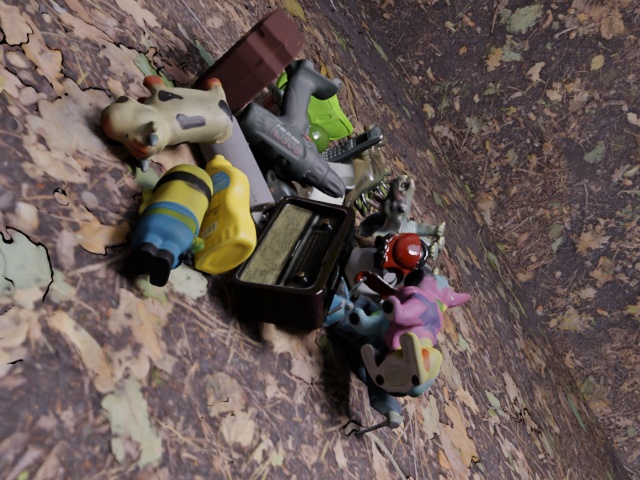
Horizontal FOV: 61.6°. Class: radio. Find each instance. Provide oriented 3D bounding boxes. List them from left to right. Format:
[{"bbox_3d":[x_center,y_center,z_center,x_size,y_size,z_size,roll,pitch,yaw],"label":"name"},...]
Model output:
[{"bbox_3d":[-0.030,0.027,0.812,0.230,0.131,0.073,-64,159,-48],"label":"radio"}]

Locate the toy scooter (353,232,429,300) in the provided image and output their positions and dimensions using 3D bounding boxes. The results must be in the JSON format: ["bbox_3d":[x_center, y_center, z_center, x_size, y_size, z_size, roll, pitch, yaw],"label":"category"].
[{"bbox_3d":[0.133,0.057,1.037,0.135,0.075,0.184,22,70,-19],"label":"toy scooter"}]

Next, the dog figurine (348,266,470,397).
[{"bbox_3d":[0.166,0.140,0.870,0.219,0.108,0.191,-6,69,-44],"label":"dog figurine"}]

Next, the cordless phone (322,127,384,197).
[{"bbox_3d":[0.069,-0.174,1.207,0.088,0.184,0.147,47,27,-34],"label":"cordless phone"}]

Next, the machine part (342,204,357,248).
[{"bbox_3d":[0.042,-0.024,1.166,0.084,0.039,0.139,29,39,-34],"label":"machine part"}]

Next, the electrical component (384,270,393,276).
[{"bbox_3d":[0.141,0.069,1.204,0.119,0.075,0.048,40,30,-40],"label":"electrical component"}]

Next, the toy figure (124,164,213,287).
[{"bbox_3d":[-0.184,-0.025,0.681,0.082,0.089,0.180,53,23,-29],"label":"toy figure"}]

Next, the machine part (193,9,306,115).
[{"bbox_3d":[-0.131,-0.315,0.969,0.087,0.201,0.201,45,29,-20],"label":"machine part"}]

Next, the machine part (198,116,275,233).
[{"bbox_3d":[-0.141,-0.116,0.878,0.079,0.079,0.243,-4,67,-63],"label":"machine part"}]

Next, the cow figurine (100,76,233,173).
[{"bbox_3d":[-0.213,-0.166,0.764,0.195,0.085,0.127,-11,63,-41],"label":"cow figurine"}]

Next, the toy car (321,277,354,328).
[{"bbox_3d":[-0.008,0.091,0.887,0.162,0.109,0.102,-107,177,-51],"label":"toy car"}]

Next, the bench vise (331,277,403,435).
[{"bbox_3d":[0.099,0.207,0.924,0.223,0.129,0.241,44,25,-25],"label":"bench vise"}]

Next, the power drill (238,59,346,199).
[{"bbox_3d":[-0.026,-0.207,0.978,0.232,0.086,0.207,27,71,-23],"label":"power drill"}]

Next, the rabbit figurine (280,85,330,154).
[{"bbox_3d":[-0.040,-0.254,1.166,0.170,0.121,0.159,48,34,-18],"label":"rabbit figurine"}]

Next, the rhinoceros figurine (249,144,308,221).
[{"bbox_3d":[-0.081,-0.109,0.986,0.112,0.073,0.190,24,41,-53],"label":"rhinoceros figurine"}]

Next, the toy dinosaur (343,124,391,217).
[{"bbox_3d":[0.113,-0.170,1.385,0.198,0.105,0.471,58,35,-14],"label":"toy dinosaur"}]

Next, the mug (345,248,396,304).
[{"bbox_3d":[0.105,0.078,1.098,0.080,0.110,0.107,95,-10,-68],"label":"mug"}]

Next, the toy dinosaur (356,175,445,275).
[{"bbox_3d":[0.195,0.015,1.283,0.404,0.192,0.131,73,36,-60],"label":"toy dinosaur"}]
